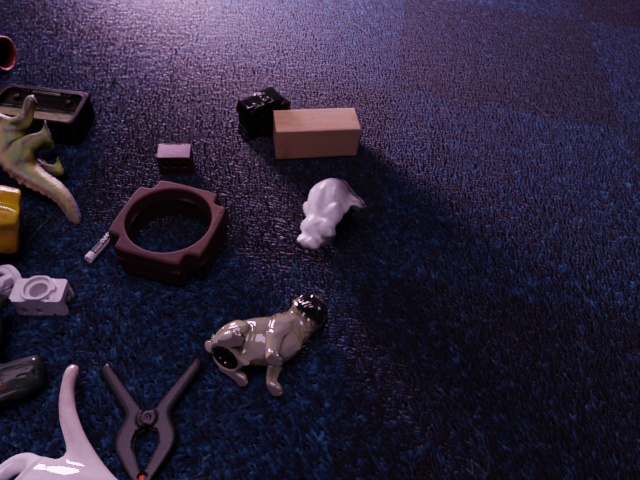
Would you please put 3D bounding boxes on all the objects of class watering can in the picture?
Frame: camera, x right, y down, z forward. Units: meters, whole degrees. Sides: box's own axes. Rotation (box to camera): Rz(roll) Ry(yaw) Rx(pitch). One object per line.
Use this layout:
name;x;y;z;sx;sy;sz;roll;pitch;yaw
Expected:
watering can;-0.357;0.351;0.717;0.224;0.101;0.356;13;50;5

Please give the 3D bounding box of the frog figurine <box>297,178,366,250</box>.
frog figurine;0.003;-0.055;1.101;0.161;0.120;0.138;-35;27;-20

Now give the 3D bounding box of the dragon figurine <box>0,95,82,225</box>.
dragon figurine;-0.692;-0.177;1.106;0.245;0.119;0.416;-19;66;-27
